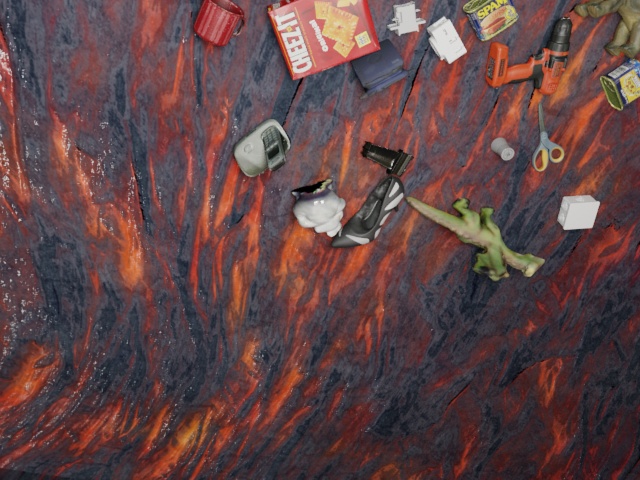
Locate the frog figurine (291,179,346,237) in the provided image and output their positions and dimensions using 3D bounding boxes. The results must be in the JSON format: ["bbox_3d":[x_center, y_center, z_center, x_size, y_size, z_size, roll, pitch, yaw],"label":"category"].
[{"bbox_3d":[0.004,-0.069,1.379,0.138,0.124,0.157,-25,112,-13],"label":"frog figurine"}]

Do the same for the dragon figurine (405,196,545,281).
[{"bbox_3d":[0.430,0.008,1.408,0.409,0.248,0.119,14,125,-17],"label":"dragon figurine"}]
